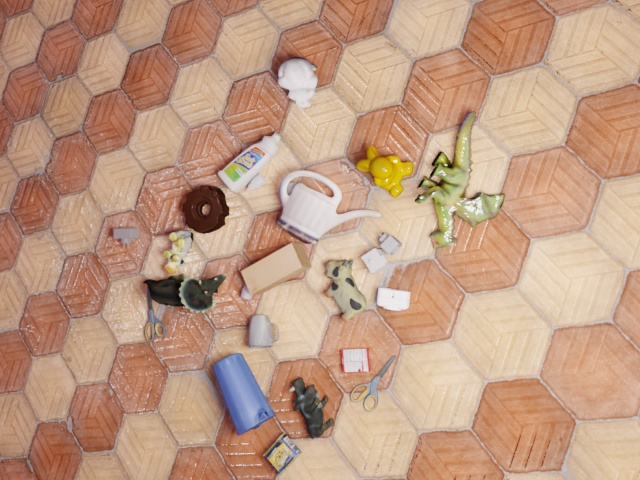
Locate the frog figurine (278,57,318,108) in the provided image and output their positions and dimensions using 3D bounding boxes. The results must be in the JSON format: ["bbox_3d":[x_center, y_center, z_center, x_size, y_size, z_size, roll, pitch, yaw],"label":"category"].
[{"bbox_3d":[-0.077,-0.533,1.750,0.137,0.121,0.161,4,74,1],"label":"frog figurine"}]

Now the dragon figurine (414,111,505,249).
[{"bbox_3d":[0.436,-0.156,1.546,0.243,0.123,0.408,33,98,3],"label":"dragon figurine"}]

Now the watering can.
[{"bbox_3d":[0.005,-0.085,1.681,0.349,0.104,0.223,29,96,12],"label":"watering can"}]
